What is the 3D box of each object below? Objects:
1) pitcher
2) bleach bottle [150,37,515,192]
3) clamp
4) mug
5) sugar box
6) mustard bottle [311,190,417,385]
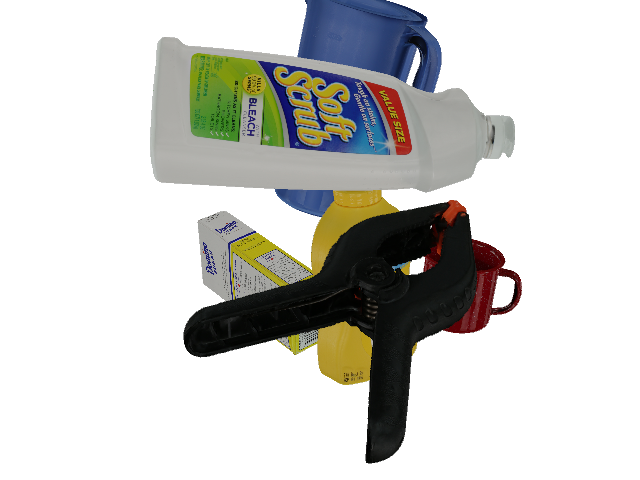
[{"bbox_3d":[0.033,-0.148,1.184,0.145,0.243,0.149,10,21,-10],"label":"pitcher"},{"bbox_3d":[0.010,-0.085,0.752,0.250,0.102,0.068,2,-21,-3],"label":"bleach bottle"},{"bbox_3d":[0.031,0.037,0.530,0.171,0.039,0.120,-33,58,-31],"label":"clamp"},{"bbox_3d":[0.167,0.053,1.199,0.117,0.081,0.093,7,24,4],"label":"mug"},{"bbox_3d":[-0.068,0.044,1.187,0.048,0.093,0.176,-23,40,-30],"label":"sugar box"},{"bbox_3d":[0.037,0.023,0.921,0.096,0.192,0.058,-20,27,-32],"label":"mustard bottle"}]
